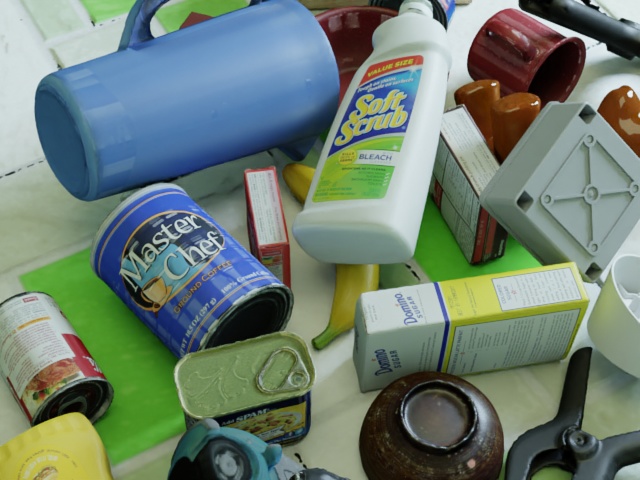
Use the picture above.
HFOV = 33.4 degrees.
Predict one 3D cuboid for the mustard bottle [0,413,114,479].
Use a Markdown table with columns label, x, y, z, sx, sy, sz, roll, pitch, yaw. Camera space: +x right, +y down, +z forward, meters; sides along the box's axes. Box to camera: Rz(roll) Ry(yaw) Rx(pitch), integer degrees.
| label | x | y | z | sx | sy | sz | roll | pitch | yaw |
| --- | --- | --- | --- | --- | --- | --- | --- | --- | --- |
| mustard bottle | -0.164 | 0.219 | 0.752 | 0.096 | 0.058 | 0.192 | -28 | 58 | -21 |

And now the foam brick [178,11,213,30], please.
| label | x | y | z | sx | sy | sz | roll | pitch | yaw |
| --- | --- | --- | --- | --- | --- | --- | --- | --- | --- |
| foam brick | -0.112 | -0.174 | 1.043 | 0.051 | 0.078 | 0.053 | 20 | 55 | 12 |

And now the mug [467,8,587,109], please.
| label | x | y | z | sx | sy | sz | roll | pitch | yaw |
| --- | --- | --- | --- | --- | --- | --- | --- | --- | --- |
| mug | 0.193 | -0.177 | 1.031 | 0.082 | 0.117 | 0.093 | 40 | 96 | 31 |

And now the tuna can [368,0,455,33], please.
| label | x | y | z | sx | sy | sz | roll | pitch | yaw |
| --- | --- | --- | --- | --- | --- | --- | --- | --- | --- |
| tuna can | 0.094 | -0.236 | 1.088 | 0.086 | 0.086 | 0.033 | 18 | 52 | 12 |

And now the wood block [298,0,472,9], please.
| label | x | y | z | sx | sy | sz | roll | pitch | yaw |
| --- | --- | --- | --- | --- | --- | --- | --- | --- | --- |
| wood block | 0.061 | -0.312 | 1.145 | 0.206 | 0.090 | 0.091 | -2 | 53 | -3 |

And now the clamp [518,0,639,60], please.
| label | x | y | z | sx | sy | sz | roll | pitch | yaw |
| --- | --- | --- | --- | --- | --- | --- | --- | --- | --- |
| clamp | 0.299 | -0.200 | 1.051 | 0.210 | 0.036 | 0.164 | 23 | 16 | 1 |

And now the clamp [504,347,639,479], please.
| label | x | y | z | sx | sy | sz | roll | pitch | yaw |
| --- | --- | --- | --- | --- | --- | --- | --- | --- | --- |
| clamp | 0.195 | 0.153 | 0.821 | 0.171 | 0.039 | 0.120 | -28 | 41 | -19 |

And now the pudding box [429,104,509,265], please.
| label | x | y | z | sx | sy | sz | roll | pitch | yaw |
| --- | --- | --- | --- | --- | --- | --- | --- | --- | --- |
| pudding box | 0.130 | -0.048 | 0.941 | 0.039 | 0.090 | 0.113 | -17 | 54 | -13 |

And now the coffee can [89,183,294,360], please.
| label | x | y | z | sx | sy | sz | roll | pitch | yaw |
| --- | --- | --- | --- | --- | --- | --- | --- | --- | --- |
| coffee can | -0.105 | 0.035 | 0.866 | 0.102 | 0.103 | 0.140 | -36 | 61 | -25 |

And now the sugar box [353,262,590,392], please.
| label | x | y | z | sx | sy | sz | roll | pitch | yaw |
| --- | --- | --- | --- | --- | --- | --- | --- | --- | --- |
| sugar box | 0.116 | 0.069 | 0.848 | 0.176 | 0.093 | 0.048 | -6 | 53 | -6 |

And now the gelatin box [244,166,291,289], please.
| label | x | y | z | sx | sy | sz | roll | pitch | yaw |
| --- | --- | --- | --- | --- | --- | --- | --- | --- | --- |
| gelatin box | -0.046 | -0.007 | 0.917 | 0.030 | 0.073 | 0.089 | -8 | 53 | -7 |

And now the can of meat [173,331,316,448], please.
| label | x | y | z | sx | sy | sz | roll | pitch | yaw |
| --- | --- | --- | --- | --- | --- | --- | --- | --- | --- |
| can of meat | -0.055 | 0.123 | 0.810 | 0.102 | 0.084 | 0.057 | -13 | 53 | -11 |

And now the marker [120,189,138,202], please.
| label | x | y | z | sx | sy | sz | roll | pitch | yaw |
| --- | --- | --- | --- | --- | --- | --- | --- | --- | --- |
| marker | -0.154 | -0.078 | 1.005 | 0.020 | 0.020 | 0.121 | 16 | 54 | 11 |

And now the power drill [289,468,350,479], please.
| label | x | y | z | sx | sy | sz | roll | pitch | yaw |
| --- | --- | --- | --- | --- | --- | --- | --- | --- | --- |
| power drill | 0.037 | 0.257 | 0.683 | 0.184 | 0.057 | 0.187 | 30 | 56 | -18 |

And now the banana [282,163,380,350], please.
| label | x | y | z | sx | sy | sz | roll | pitch | yaw |
| --- | --- | --- | --- | --- | --- | --- | --- | --- | --- |
| banana | 0.013 | 0.002 | 0.934 | 0.069 | 0.037 | 0.198 | -6 | 53 | -6 |

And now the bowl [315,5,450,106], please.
| label | x | y | z | sx | sy | sz | roll | pitch | yaw |
| --- | --- | --- | --- | --- | --- | --- | --- | --- | --- |
| bowl | 0.044 | -0.157 | 1.046 | 0.162 | 0.055 | 0.162 | 0 | 52 | -1 |

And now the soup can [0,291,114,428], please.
| label | x | y | z | sx | sy | sz | roll | pitch | yaw |
| --- | --- | --- | --- | --- | --- | --- | --- | --- | --- |
| soup can | -0.216 | 0.098 | 0.838 | 0.068 | 0.068 | 0.102 | -28 | 57 | -21 |

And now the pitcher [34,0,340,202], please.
| label | x | y | z | sx | sy | sz | roll | pitch | yaw |
| --- | --- | --- | --- | --- | --- | --- | --- | --- | --- |
| pitcher | -0.116 | -0.129 | 0.912 | 0.242 | 0.145 | 0.149 | -23 | 66 | -31 |

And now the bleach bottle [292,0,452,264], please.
| label | x | y | z | sx | sy | sz | roll | pitch | yaw |
| --- | --- | --- | --- | --- | --- | --- | --- | --- | --- |
| bleach bottle | 0.054 | -0.103 | 0.916 | 0.103 | 0.068 | 0.250 | 0 | 61 | 26 |
